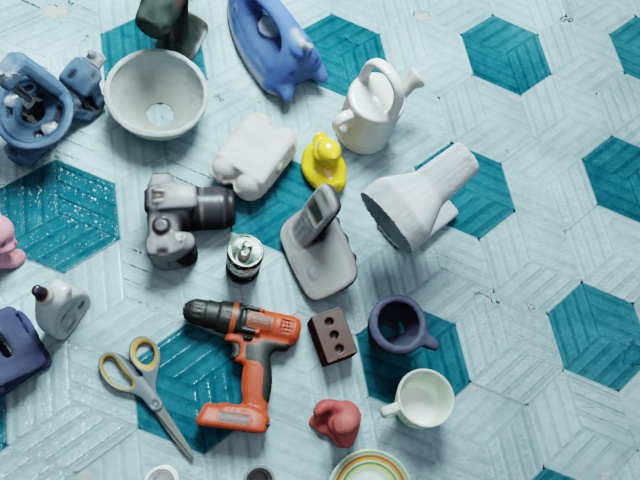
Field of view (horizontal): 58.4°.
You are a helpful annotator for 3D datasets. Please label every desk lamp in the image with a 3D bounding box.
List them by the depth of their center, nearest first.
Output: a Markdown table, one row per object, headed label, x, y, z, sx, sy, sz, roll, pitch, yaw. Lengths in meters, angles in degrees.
| label | x | y | z | sx | sy | sz | roll | pitch | yaw |
| --- | --- | --- | --- | --- | --- | --- | --- | --- | --- |
| desk lamp | 0.155 | -0.061 | 0.912 | 0.203 | 0.213 | 0.118 | -37 | 81 | -19 |

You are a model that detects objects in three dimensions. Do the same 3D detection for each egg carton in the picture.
| label | x | y | z | sx | sy | sz | roll | pitch | yaw |
| --- | --- | --- | --- | --- | --- | --- | --- | --- | --- |
| egg carton | -0.110 | -0.141 | 0.966 | 0.107 | 0.069 | 0.150 | 32 | 69 | 1 |

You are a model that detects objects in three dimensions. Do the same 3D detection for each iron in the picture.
| label | x | y | z | sx | sy | sz | roll | pitch | yaw |
| --- | --- | --- | --- | --- | --- | --- | --- | --- | --- |
| iron | -0.089 | -0.382 | 1.014 | 0.119 | 0.141 | 0.258 | -33 | 80 | -19 |

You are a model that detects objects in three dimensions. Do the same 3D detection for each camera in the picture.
| label | x | y | z | sx | sy | sz | roll | pitch | yaw |
| --- | --- | --- | --- | --- | --- | --- | --- | --- | --- |
| camera | -0.201 | -0.037 | 0.897 | 0.137 | 0.100 | 0.143 | -3 | 72 | -11 |

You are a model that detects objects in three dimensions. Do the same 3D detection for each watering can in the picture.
| label | x | y | z | sx | sy | sz | roll | pitch | yaw |
| --- | --- | --- | --- | --- | --- | --- | --- | --- | --- |
| watering can | 0.098 | -0.238 | 0.972 | 0.101 | 0.194 | 0.173 | 35 | 69 | 3 |

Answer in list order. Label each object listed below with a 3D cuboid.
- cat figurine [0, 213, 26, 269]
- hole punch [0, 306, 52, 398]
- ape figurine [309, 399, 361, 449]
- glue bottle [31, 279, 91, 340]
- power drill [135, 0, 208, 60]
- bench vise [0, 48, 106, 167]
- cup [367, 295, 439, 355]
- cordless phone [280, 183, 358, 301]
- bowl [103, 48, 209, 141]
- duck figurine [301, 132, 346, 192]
| label | x | y | z | sx | sy | sz | roll | pitch | yaw |
| --- | --- | --- | --- | --- | --- | --- | --- | --- | --- |
| cat figurine | -0.482 | 0.013 | 0.818 | 0.067 | 0.117 | 0.128 | 35 | 69 | 3 |
| hole punch | -0.443 | 0.151 | 0.793 | 0.101 | 0.091 | 0.108 | -34 | 80 | -19 |
| ape figurine | 0.030 | 0.268 | 0.842 | 0.076 | 0.092 | 0.078 | -16 | 75 | -15 |
| glue bottle | -0.363 | 0.087 | 0.785 | 0.037 | 0.173 | 0.078 | 30 | 69 | 1 |
| power drill | -0.235 | -0.410 | 0.960 | 0.075 | 0.208 | 0.230 | 19 | 69 | -3 |
| bench vise | -0.418 | -0.233 | 0.858 | 0.121 | 0.219 | 0.207 | 19 | 69 | -3 |
| cup | 0.123 | 0.146 | 0.900 | 0.118 | 0.095 | 0.092 | 28 | 69 | 0 |
| cordless phone | 0.008 | 0.003 | 0.878 | 0.094 | 0.185 | 0.147 | -24 | 77 | -17 |
| bowl | -0.271 | -0.232 | 0.964 | 0.167 | 0.074 | 0.167 | 3 | 71 | -10 |
| duck figurine | 0.012 | -0.135 | 0.979 | 0.078 | 0.086 | 0.104 | -19 | 76 | -16 |
